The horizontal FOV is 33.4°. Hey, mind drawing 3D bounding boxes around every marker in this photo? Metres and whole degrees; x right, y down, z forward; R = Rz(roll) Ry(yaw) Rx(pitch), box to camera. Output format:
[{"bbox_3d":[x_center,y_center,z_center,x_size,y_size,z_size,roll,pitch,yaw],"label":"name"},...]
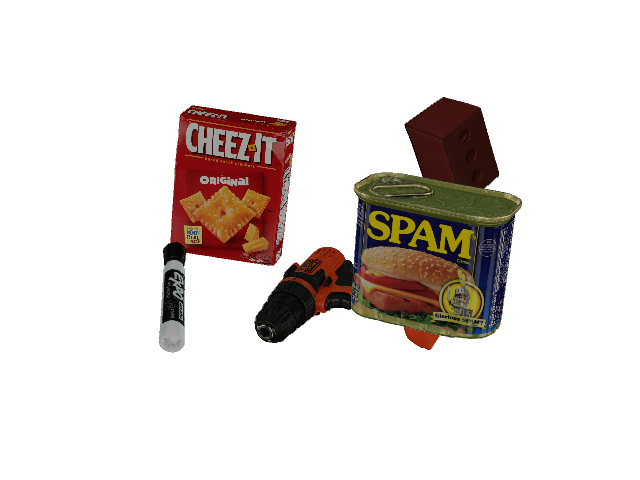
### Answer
[{"bbox_3d":[-0.114,0.040,0.828,0.020,0.020,0.121,0,35,-6],"label":"marker"}]

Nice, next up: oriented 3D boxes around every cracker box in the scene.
[{"bbox_3d":[-0.132,-0.079,1.582,0.164,0.214,0.072,9,20,7],"label":"cracker box"}]

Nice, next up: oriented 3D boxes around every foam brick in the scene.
[{"bbox_3d":[0.122,-0.083,0.981,0.053,0.078,0.051,-38,37,-20],"label":"foam brick"}]

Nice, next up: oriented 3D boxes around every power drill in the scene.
[{"bbox_3d":[0.040,0.067,1.156,0.188,0.057,0.184,9,29,21],"label":"power drill"}]

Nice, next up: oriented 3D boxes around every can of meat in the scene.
[{"bbox_3d":[0.070,0.010,0.676,0.102,0.084,0.057,12,22,23],"label":"can of meat"}]
